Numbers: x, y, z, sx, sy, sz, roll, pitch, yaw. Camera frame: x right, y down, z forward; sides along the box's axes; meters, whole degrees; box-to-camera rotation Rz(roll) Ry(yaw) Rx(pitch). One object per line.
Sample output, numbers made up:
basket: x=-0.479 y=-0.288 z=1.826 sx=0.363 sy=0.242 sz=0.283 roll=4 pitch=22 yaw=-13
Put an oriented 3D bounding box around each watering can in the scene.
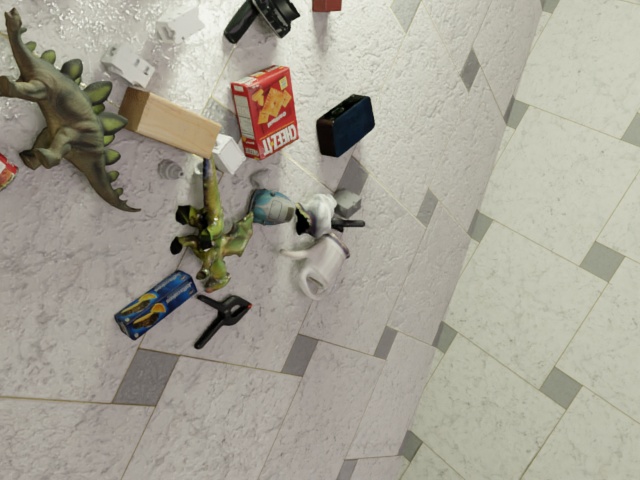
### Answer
watering can: x=-0.007 y=0.064 z=1.735 sx=0.228 sy=0.104 sz=0.340 roll=-57 pitch=143 yaw=-21

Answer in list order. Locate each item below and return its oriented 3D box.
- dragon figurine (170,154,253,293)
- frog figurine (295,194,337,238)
dragon figurine: x=-0.262 y=-0.035 z=1.375 sx=0.244 sy=0.123 sz=0.406 roll=-11 pitch=119 yaw=-63
frog figurine: x=0.005 y=-0.084 z=1.678 sx=0.161 sy=0.122 sz=0.136 roll=-23 pitch=105 yaw=-32
